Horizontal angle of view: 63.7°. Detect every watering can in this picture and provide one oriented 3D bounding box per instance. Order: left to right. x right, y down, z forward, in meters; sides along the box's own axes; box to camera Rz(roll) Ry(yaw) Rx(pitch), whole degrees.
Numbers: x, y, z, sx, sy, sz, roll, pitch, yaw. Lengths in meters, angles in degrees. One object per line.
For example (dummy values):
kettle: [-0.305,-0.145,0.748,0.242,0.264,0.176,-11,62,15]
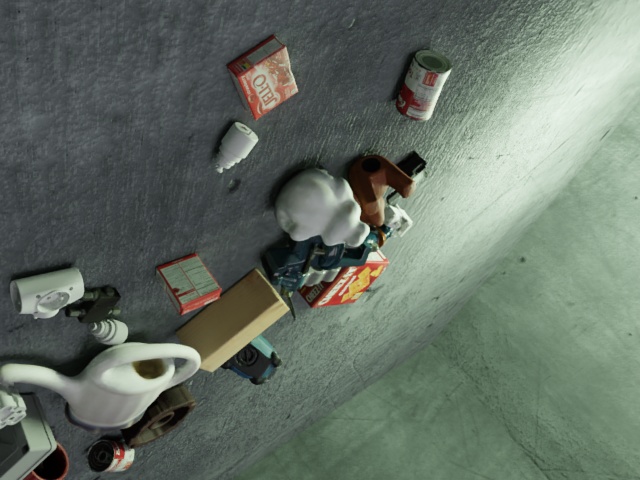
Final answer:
watering can: [-0.383,0.251,0.896,0.347,0.106,0.220,5,135,-42]

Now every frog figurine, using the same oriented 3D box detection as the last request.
frog figurine: [0.003,-0.045,0.890,0.138,0.162,0.120,-38,154,-5]
